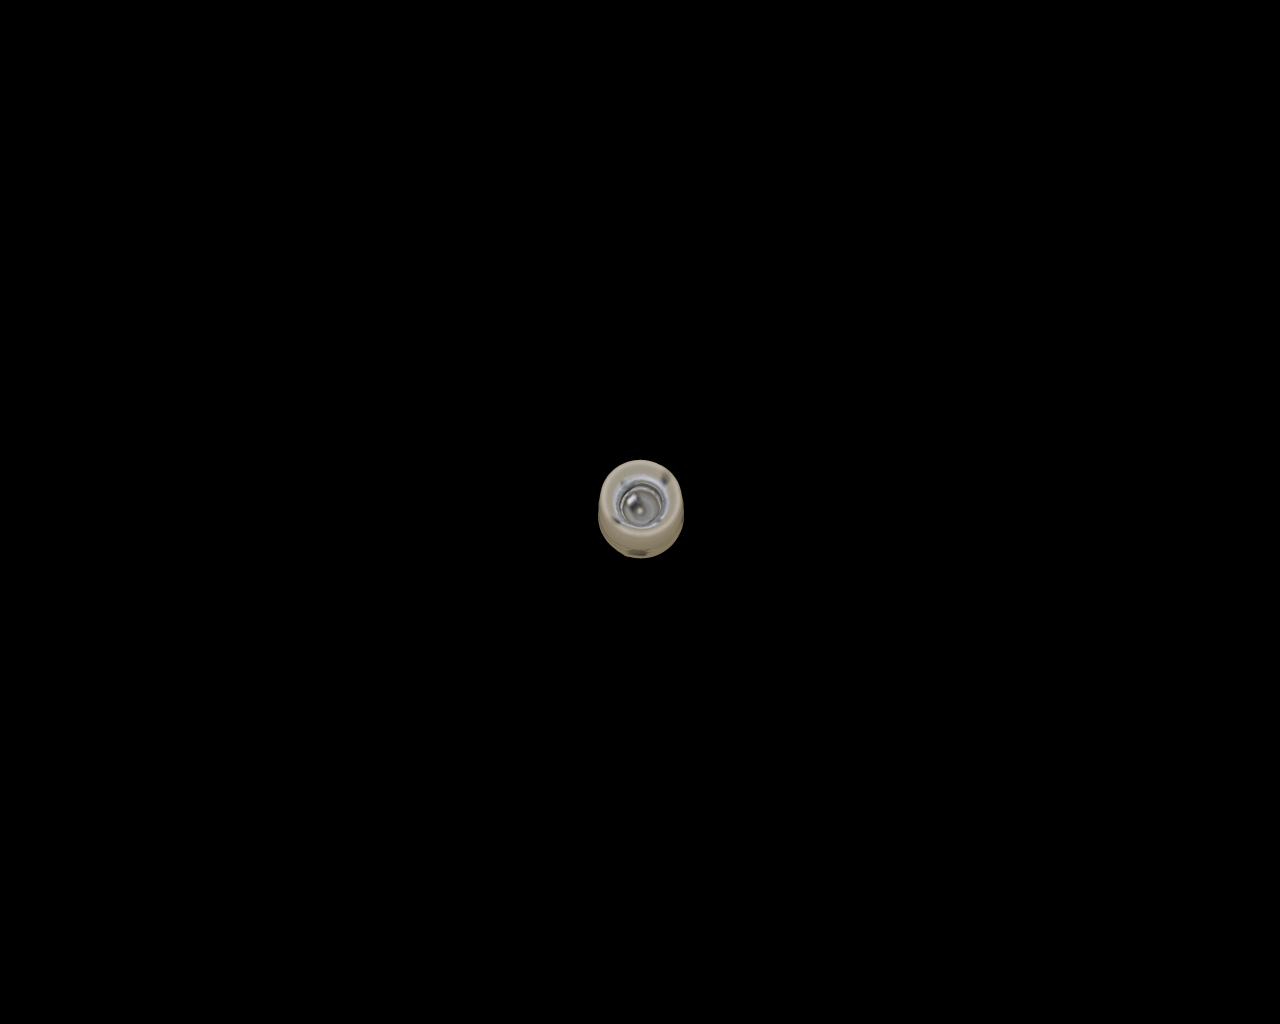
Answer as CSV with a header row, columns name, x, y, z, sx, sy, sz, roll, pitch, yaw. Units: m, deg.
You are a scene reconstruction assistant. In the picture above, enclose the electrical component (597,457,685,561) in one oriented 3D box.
name,x,y,z,sx,sy,sz,roll,pitch,yaw
electrical component,0.001,-0.003,0.650,0.055,0.055,0.047,0,-15,0
